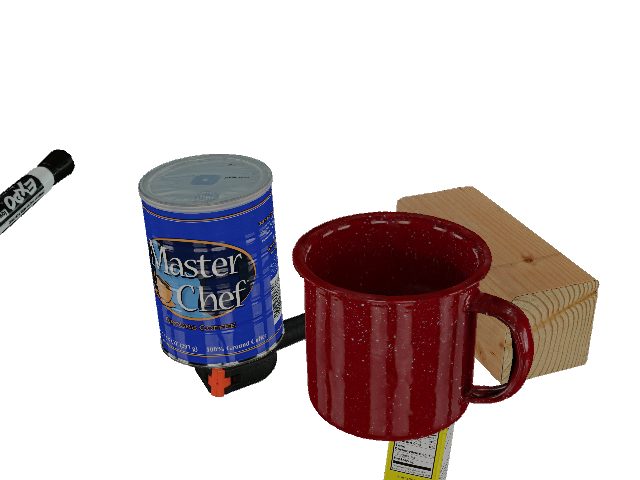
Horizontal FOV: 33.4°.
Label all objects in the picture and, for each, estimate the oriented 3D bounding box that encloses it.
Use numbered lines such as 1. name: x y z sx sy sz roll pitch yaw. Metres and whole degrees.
1. coffee can: -0.084 0.015 0.844 0.103 0.140 0.103 -3 26 1
2. marker: -0.187 -0.024 0.654 0.020 0.020 0.121 0 30 22
3. clamp: -0.084 0.099 1.035 0.120 0.039 0.171 3 16 21
4. mug: 0.044 0.044 0.508 0.117 0.081 0.093 11 28 24
5. wood block: 0.155 0.034 0.993 0.090 0.090 0.206 -10 30 -21
6. sugar box: 0.077 0.125 0.786 0.048 0.176 0.093 8 27 11
